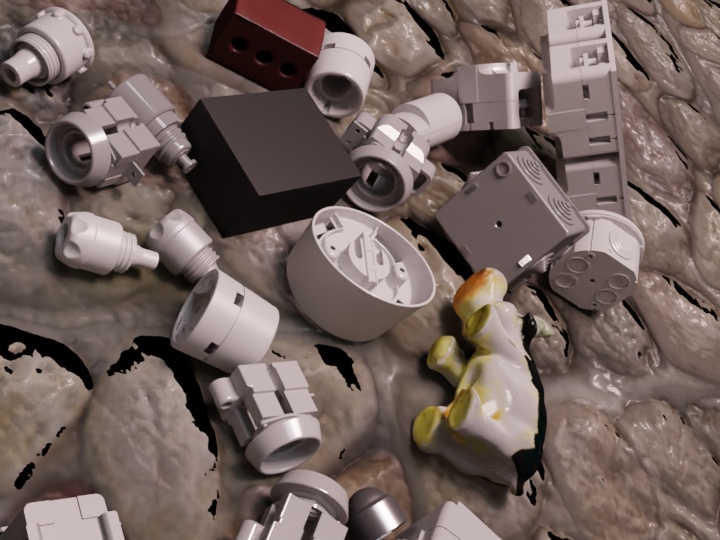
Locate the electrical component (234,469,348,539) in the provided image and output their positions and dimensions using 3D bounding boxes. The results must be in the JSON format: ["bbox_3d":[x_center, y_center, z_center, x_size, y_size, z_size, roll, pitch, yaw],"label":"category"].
[{"bbox_3d":[-0.035,0.149,0.618,0.066,0.048,0.055,34,49,-12],"label":"electrical component"}]

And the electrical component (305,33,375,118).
[{"bbox_3d":[-0.018,-0.159,0.885,0.055,0.055,0.047,27,47,-20],"label":"electrical component"}]

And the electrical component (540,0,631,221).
[{"bbox_3d":[0.202,-0.131,0.964,0.186,0.060,0.105,70,19,-44],"label":"electrical component"}]

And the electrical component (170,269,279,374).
[{"bbox_3d":[-0.083,0.034,0.667,0.047,0.055,0.055,32,42,-21],"label":"electrical component"}]

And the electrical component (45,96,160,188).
[{"bbox_3d":[-0.170,-0.081,0.699,0.066,0.048,0.055,50,33,7],"label":"electrical component"}]

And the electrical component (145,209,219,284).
[{"bbox_3d":[-0.108,-0.008,0.697,0.061,0.035,0.035,46,40,-3],"label":"electrical component"}]

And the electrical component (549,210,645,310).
[{"bbox_3d":[0.202,-0.008,0.923,0.080,0.080,0.051,32,47,-15],"label":"electrical component"}]

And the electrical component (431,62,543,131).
[{"bbox_3d":[0.111,-0.152,0.946,0.050,0.089,0.055,-13,103,-45],"label":"electrical component"}]

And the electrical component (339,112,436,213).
[{"bbox_3d":[0.018,-0.082,0.847,0.078,0.058,0.057,37,38,-9],"label":"electrical component"}]

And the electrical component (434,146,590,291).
[{"bbox_3d":[0.120,-0.039,0.866,0.099,0.100,0.048,55,28,12],"label":"electrical component"}]

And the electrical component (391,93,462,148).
[{"bbox_3d":[0.047,-0.122,0.916,0.043,0.043,0.081,53,41,9],"label":"electrical component"}]

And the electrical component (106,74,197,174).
[{"bbox_3d":[-0.142,-0.099,0.739,0.078,0.040,0.040,48,40,4],"label":"electrical component"}]

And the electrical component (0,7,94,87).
[{"bbox_3d":[-0.212,-0.143,0.717,0.048,0.048,0.062,43,47,-3],"label":"electrical component"}]

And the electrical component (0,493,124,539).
[{"bbox_3d":[-0.134,0.172,0.500,0.079,0.063,0.121,0,57,-40],"label":"electrical component"}]

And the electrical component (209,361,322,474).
[{"bbox_3d":[-0.053,0.090,0.653,0.066,0.048,0.055,-1,50,-40],"label":"electrical component"}]

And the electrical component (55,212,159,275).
[{"bbox_3d":[-0.154,-0.013,0.663,0.061,0.035,0.035,18,47,-32],"label":"electrical component"}]

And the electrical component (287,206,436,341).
[{"bbox_3d":[0.000,0.000,0.757,0.099,0.064,0.099,22,45,-24],"label":"electrical component"}]

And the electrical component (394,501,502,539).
[{"bbox_3d":[0.056,0.185,0.649,0.096,0.061,0.061,38,41,-8],"label":"electrical component"}]
